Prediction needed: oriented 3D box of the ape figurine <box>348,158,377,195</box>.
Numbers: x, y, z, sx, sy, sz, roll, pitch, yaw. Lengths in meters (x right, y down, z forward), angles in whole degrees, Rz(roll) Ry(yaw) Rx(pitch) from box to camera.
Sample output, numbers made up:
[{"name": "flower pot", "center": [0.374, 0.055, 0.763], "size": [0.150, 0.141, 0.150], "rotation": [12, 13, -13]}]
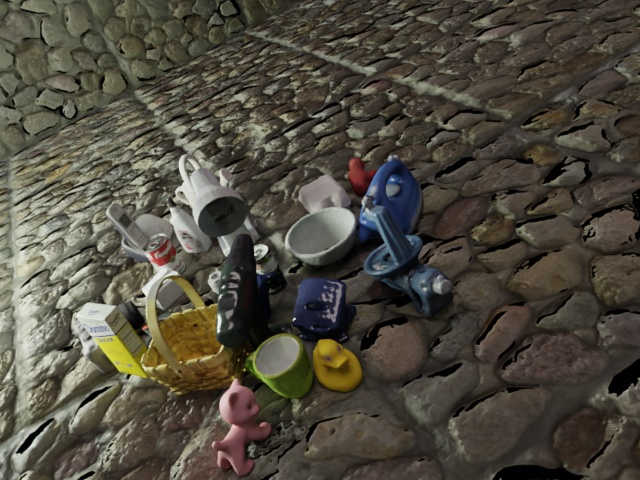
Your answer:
[{"name": "ape figurine", "center": [0.100, -0.164, 1.424], "size": [0.077, 0.092, 0.076], "rotation": [8, 46, 38]}]

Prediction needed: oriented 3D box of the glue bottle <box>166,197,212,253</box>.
[{"name": "glue bottle", "center": [-0.345, -0.040, 1.458], "size": [0.078, 0.173, 0.037], "rotation": [-5, 40, 26]}]

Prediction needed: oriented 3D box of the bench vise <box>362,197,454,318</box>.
[{"name": "bench vise", "center": [0.157, 0.021, 1.037], "size": [0.206, 0.220, 0.122], "rotation": [11, 49, 40]}]

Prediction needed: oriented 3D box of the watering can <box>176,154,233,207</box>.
[{"name": "watering can", "center": [-0.320, -0.151, 1.569], "size": [0.173, 0.194, 0.100], "rotation": [-24, 35, 2]}]

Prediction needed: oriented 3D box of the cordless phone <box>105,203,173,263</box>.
[{"name": "cordless phone", "center": [-0.486, -0.042, 1.535], "size": [0.094, 0.185, 0.147], "rotation": [-10, 38, 20]}]

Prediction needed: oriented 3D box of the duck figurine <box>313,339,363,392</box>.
[{"name": "duck figurine", "center": [0.020, 0.206, 0.995], "size": [0.078, 0.086, 0.104], "rotation": [-39, 37, -19]}]

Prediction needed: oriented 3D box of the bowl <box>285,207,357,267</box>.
[{"name": "bowl", "center": [0.012, 0.005, 1.272], "size": [0.167, 0.075, 0.167], "rotation": [-16, 36, 12]}]

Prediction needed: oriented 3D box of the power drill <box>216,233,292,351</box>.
[{"name": "power drill", "center": [-0.128, 0.129, 1.076], "size": [0.075, 0.209, 0.229], "rotation": [-14, 37, 16]}]

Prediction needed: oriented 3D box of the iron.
[{"name": "iron", "center": [0.157, -0.111, 1.277], "size": [0.118, 0.142, 0.258], "rotation": [-2, 41, 29]}]

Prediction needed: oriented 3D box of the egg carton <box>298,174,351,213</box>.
[{"name": "egg carton", "center": [0.012, -0.100, 1.412], "size": [0.107, 0.070, 0.150], "rotation": [-29, 35, -7]}]

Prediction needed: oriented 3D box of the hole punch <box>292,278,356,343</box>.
[{"name": "hole punch", "center": [0.005, 0.134, 1.093], "size": [0.108, 0.091, 0.101], "rotation": [-1, 42, 30]}]

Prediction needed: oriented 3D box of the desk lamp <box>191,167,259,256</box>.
[{"name": "desk lamp", "center": [-0.238, -0.064, 1.389], "size": [0.118, 0.214, 0.202], "rotation": [-29, 35, -7]}]

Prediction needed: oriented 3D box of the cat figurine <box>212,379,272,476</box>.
[{"name": "cat figurine", "center": [-0.138, 0.299, 0.941], "size": [0.067, 0.118, 0.128], "rotation": [-1, 41, 30]}]

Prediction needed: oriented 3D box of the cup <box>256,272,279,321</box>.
[{"name": "cup", "center": [-0.127, 0.122, 1.184], "size": [0.118, 0.095, 0.091], "rotation": [-30, 35, -7]}]

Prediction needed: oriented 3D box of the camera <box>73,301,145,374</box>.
[{"name": "camera", "center": [-0.467, 0.199, 1.283], "size": [0.137, 0.101, 0.142], "rotation": [-35, 36, -14]}]
